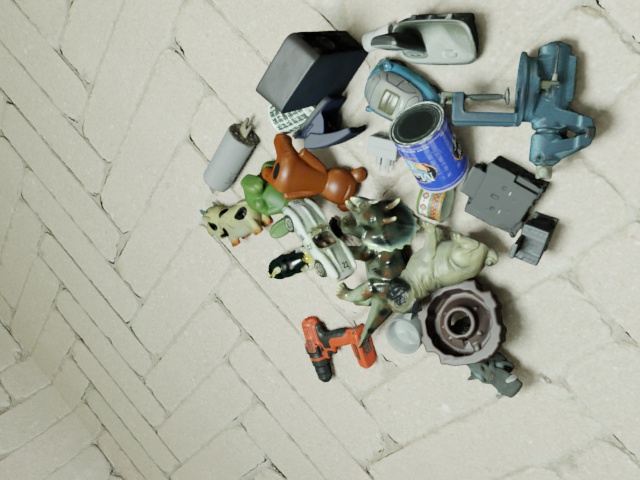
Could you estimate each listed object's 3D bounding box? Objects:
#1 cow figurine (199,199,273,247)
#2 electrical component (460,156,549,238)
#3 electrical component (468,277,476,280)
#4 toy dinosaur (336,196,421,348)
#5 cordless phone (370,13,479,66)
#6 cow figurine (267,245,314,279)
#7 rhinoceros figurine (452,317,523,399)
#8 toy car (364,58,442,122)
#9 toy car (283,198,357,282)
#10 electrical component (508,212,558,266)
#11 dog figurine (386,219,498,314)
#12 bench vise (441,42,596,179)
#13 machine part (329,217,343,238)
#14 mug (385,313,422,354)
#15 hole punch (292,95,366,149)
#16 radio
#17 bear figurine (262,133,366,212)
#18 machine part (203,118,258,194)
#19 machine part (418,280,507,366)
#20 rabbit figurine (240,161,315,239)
[{"bbox_3d":[-0.228,-0.053,1.388,0.195,0.085,0.127,-21,104,42],"label":"cow figurine"},{"bbox_3d":[0.333,-0.086,0.997,0.134,0.058,0.114,32,124,19],"label":"electrical component"},{"bbox_3d":[0.301,0.098,1.126,0.094,0.021,0.063,47,129,8],"label":"electrical component"},{"bbox_3d":[0.134,0.067,1.175,0.192,0.131,0.404,2,118,32],"label":"toy dinosaur"},{"bbox_3d":[0.178,-0.339,0.908,0.147,0.184,0.088,13,113,31],"label":"cordless phone"},{"bbox_3d":[-0.054,0.049,1.304,0.167,0.098,0.068,-24,89,40],"label":"cow figurine"},{"bbox_3d":[0.334,0.244,1.114,0.190,0.112,0.073,40,126,23],"label":"rhinoceros figurine"},{"bbox_3d":[0.144,-0.267,1.018,0.162,0.103,0.109,38,128,17],"label":"toy car"},{"bbox_3d":[-0.002,-0.003,1.100,0.202,0.073,0.056,56,147,16],"label":"toy car"},{"bbox_3d":[0.381,0.003,0.964,0.048,0.119,0.074,23,120,25],"label":"electrical component"},{"bbox_3d":[0.234,0.076,1.051,0.173,0.121,0.190,23,93,40],"label":"dog figurine"},{"bbox_3d":[0.322,-0.212,0.894,0.241,0.129,0.223,5,106,15],"label":"bench vise"},{"bbox_3d":[0.039,0.021,1.247,0.039,0.084,0.138,-8,116,12],"label":"machine part"},{"bbox_3d":[0.202,0.178,1.177,0.081,0.107,0.109,13,114,30],"label":"mug"},{"bbox_3d":[0.023,-0.226,1.108,0.092,0.142,0.116,48,118,2],"label":"hole punch"},{"bbox_3d":[-0.008,-0.322,1.018,0.073,0.229,0.131,44,126,7],"label":"radio"},{"bbox_3d":[-0.011,-0.142,1.172,0.120,0.196,0.132,-69,29,26],"label":"bear figurine"},{"bbox_3d":[-0.222,-0.200,1.320,0.079,0.079,0.243,47,128,8],"label":"machine part"},{"bbox_3d":[0.284,0.166,1.074,0.179,0.056,0.179,-9,74,33],"label":"machine part"},{"bbox_3d":[-0.091,-0.080,1.254,0.170,0.121,0.158,27,131,26],"label":"rabbit figurine"}]
